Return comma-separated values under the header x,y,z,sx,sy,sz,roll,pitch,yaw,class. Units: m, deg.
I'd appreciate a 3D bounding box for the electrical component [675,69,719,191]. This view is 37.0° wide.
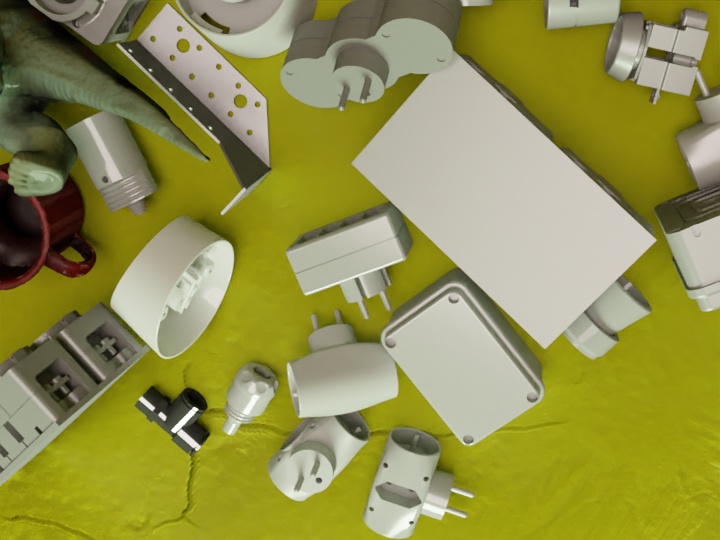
x,y,z,sx,sy,sz,roll,pitch,yaw,class
0.254,-0.105,0.737,0.077,0.044,0.079,-23,101,15,electrical component

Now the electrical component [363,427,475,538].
x,y,z,sx,sy,sz,roll,pitch,yaw,class
0.050,0.174,0.852,0.079,0.043,0.077,18,108,4,electrical component

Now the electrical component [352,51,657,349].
x,y,z,sx,sy,sz,roll,pitch,yaw,class
0.102,-0.052,0.757,0.186,0.060,0.105,44,108,5,electrical component

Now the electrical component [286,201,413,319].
x,y,z,sx,sy,sz,roll,pitch,yaw,class
0.000,0.000,0.808,0.083,0.047,0.075,-20,102,14,electrical component

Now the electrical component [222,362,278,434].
x,y,z,sx,sy,sz,roll,pitch,yaw,class
-0.092,0.106,0.862,0.035,0.035,0.061,31,111,0,electrical component

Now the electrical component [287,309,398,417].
x,y,z,sx,sy,sz,roll,pitch,yaw,class
-0.018,0.068,0.827,0.077,0.043,0.079,-11,66,-12,electrical component

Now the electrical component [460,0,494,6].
x,y,z,sx,sy,sz,roll,pitch,yaw,class
0.065,-0.210,0.735,0.089,0.050,0.055,2,105,9,electrical component

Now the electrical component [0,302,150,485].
x,y,z,sx,sy,sz,roll,pitch,yaw,class
-0.257,0.107,0.823,0.060,0.105,0.186,48,128,-3,electrical component

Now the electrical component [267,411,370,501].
x,y,z,sx,sy,sz,roll,pitch,yaw,class
-0.036,0.148,0.841,0.044,0.079,0.077,43,108,-5,electrical component

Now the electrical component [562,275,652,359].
x,y,z,sx,sy,sz,roll,pitch,yaw,class
0.178,0.032,0.789,0.045,0.045,0.055,42,108,-4,electrical component

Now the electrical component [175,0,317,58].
x,y,z,sx,sy,sz,roll,pitch,yaw,class
-0.083,-0.205,0.767,0.099,0.064,0.099,1,93,12,electrical component

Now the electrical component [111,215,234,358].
x,y,z,sx,sy,sz,roll,pitch,yaw,class
-0.138,0.011,0.811,0.064,0.099,0.099,38,108,4,electrical component

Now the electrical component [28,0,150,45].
x,y,z,sx,sy,sz,roll,pitch,yaw,class
-0.176,-0.246,0.759,0.089,0.061,0.150,36,108,-2,electrical component

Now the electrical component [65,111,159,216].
x,y,z,sx,sy,sz,roll,pitch,yaw,class
-0.186,-0.079,0.819,0.043,0.043,0.081,-23,101,15,electrical component

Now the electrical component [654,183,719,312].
x,y,z,sx,sy,sz,roll,pitch,yaw,class
0.249,-0.022,0.726,0.078,0.113,0.057,-23,98,15,electrical component

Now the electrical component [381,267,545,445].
x,y,z,sx,sy,sz,roll,pitch,yaw,class
0.078,0.065,0.809,0.078,0.057,0.113,-37,97,17,electrical component

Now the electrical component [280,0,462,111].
x,y,z,sx,sy,sz,roll,pitch,yaw,class
0.002,-0.139,0.728,0.138,0.073,0.052,-12,141,39,electrical component

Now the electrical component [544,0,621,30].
x,y,z,sx,sy,sz,roll,pitch,yaw,class
0.149,-0.191,0.725,0.047,0.055,0.055,-1,106,6,electrical component

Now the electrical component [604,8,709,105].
x,y,z,sx,sy,sz,roll,pitch,yaw,class
0.200,-0.148,0.733,0.055,0.048,0.066,12,107,-2,electrical component
